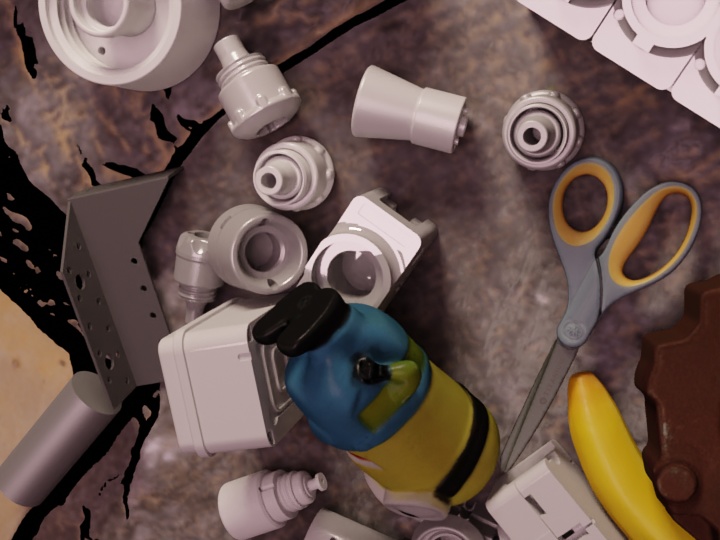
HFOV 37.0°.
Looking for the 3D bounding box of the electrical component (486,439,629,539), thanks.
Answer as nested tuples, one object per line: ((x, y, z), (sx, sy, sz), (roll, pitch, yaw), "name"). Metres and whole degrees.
((0.124, 0.161, 0.664), (0.056, 0.050, 0.089), (-41, 87, 19), "electrical component")

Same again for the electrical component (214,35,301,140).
((-0.069, -0.116, 0.672), (0.048, 0.048, 0.062), (-31, 84, 19), "electrical component")

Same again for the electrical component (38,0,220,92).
((-0.150, -0.166, 0.677), (0.108, 0.060, 0.108), (3, 101, 16), "electrical component")

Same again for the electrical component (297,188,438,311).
((0.000, 0.000, 0.667), (0.050, 0.056, 0.089), (36, 108, 7), "electrical component")

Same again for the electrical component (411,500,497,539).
((0.060, 0.171, 0.682), (0.066, 0.055, 0.048), (23, 106, 11), "electrical component")

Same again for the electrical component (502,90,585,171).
((0.103, -0.079, 0.618), (0.048, 0.062, 0.048), (3, 101, 16), "electrical component")

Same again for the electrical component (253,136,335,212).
((-0.046, -0.058, 0.666), (0.048, 0.062, 0.048), (3, 100, 15), "electrical component")

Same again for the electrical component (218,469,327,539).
((-0.059, 0.153, 0.722), (0.078, 0.040, 0.040), (-23, 93, 19), "electrical component")

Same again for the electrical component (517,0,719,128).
((0.172, -0.148, 0.584), (0.150, 0.062, 0.089), (34, 108, 8), "electrical component")

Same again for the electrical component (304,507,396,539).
((-0.004, 0.209, 0.715), (0.077, 0.043, 0.079), (21, 106, 12), "electrical component")

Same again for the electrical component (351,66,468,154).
((0.032, -0.094, 0.648), (0.065, 0.044, 0.044), (16, 105, 8), "electrical component")

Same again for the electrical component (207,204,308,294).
((-0.063, -0.012, 0.676), (0.055, 0.047, 0.055), (-3, 98, -22), "electrical component")

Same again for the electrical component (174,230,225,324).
((-0.106, 0.006, 0.711), (0.035, 0.035, 0.061), (14, 106, 14), "electrical component")

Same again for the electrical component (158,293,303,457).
((-0.073, 0.062, 0.671), (0.057, 0.113, 0.078), (-9, 98, 15), "electrical component")

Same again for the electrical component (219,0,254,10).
((-0.084, -0.197, 0.662), (0.040, 0.040, 0.078), (-34, 89, 19), "electrical component")
